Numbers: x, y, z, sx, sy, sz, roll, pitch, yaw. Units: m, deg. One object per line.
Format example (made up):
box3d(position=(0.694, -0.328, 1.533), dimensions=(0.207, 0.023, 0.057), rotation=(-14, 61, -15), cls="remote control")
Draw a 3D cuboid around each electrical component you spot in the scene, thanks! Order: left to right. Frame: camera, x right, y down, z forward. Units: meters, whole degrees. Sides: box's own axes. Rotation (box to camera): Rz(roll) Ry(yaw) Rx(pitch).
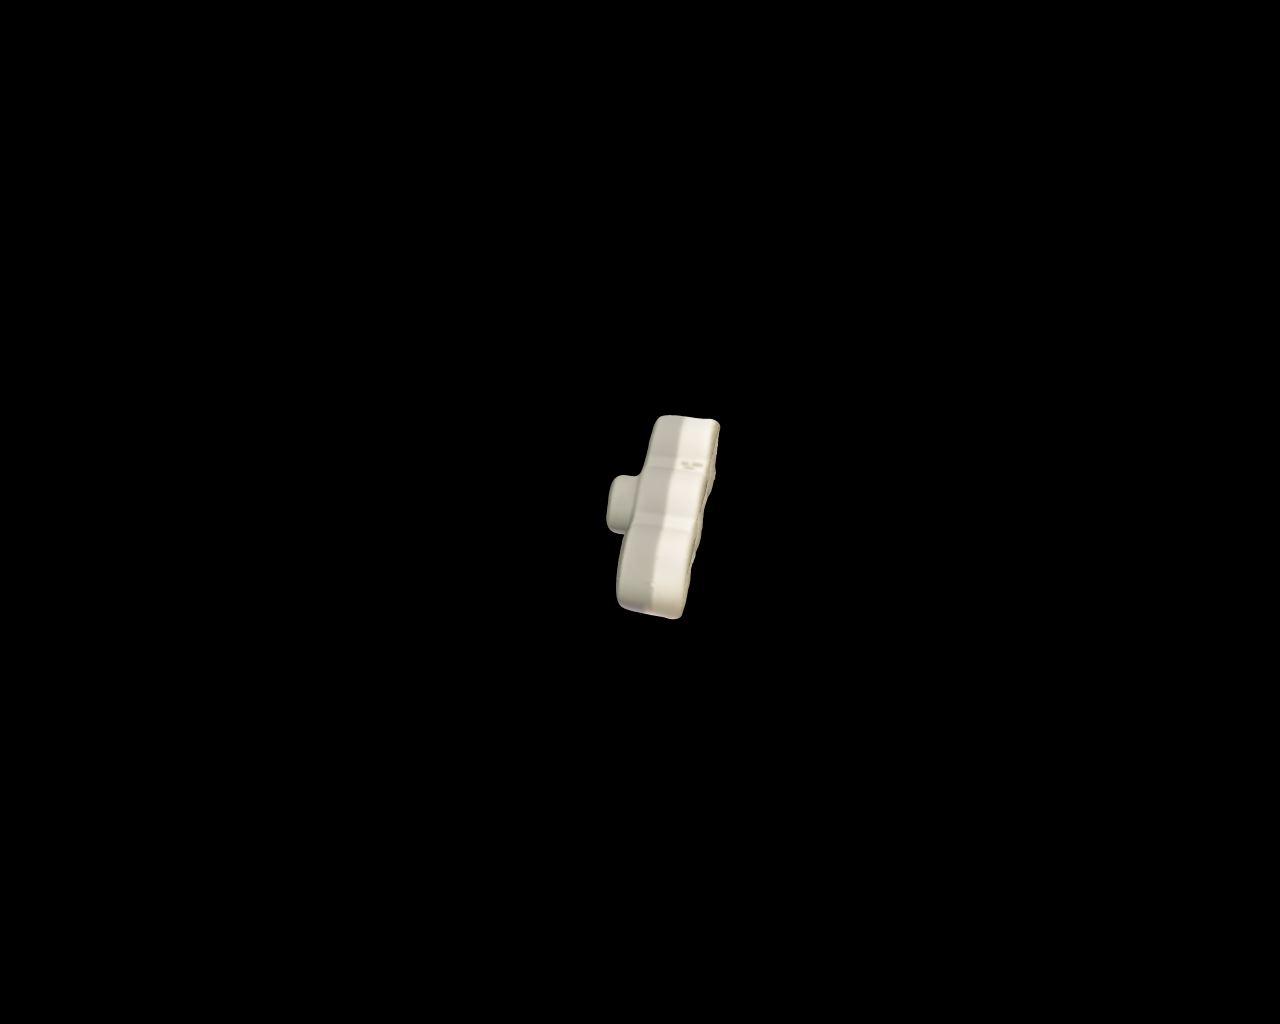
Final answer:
box3d(position=(0.001, -0.003, 0.650), dimensions=(0.074, 0.138, 0.052), rotation=(9, -36, 7), cls="electrical component")
